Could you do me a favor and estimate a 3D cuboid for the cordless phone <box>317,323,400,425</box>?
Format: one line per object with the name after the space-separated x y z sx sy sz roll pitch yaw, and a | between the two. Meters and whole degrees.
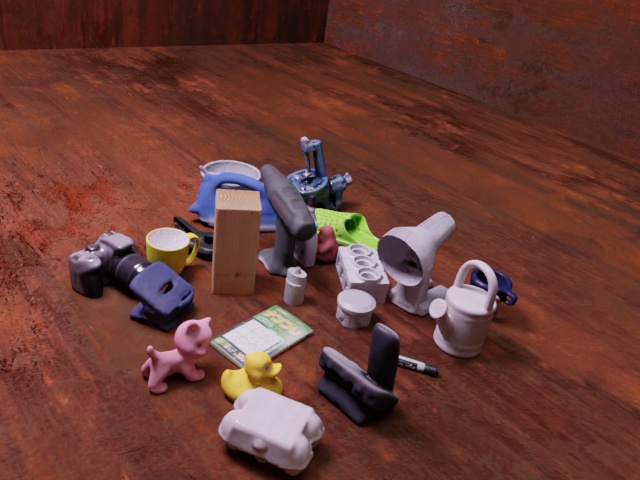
0.072 0.198 0.959 0.147 0.185 0.094 29 35 31 | cordless phone

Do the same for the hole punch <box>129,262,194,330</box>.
-0.301 0.105 1.107 0.101 0.091 0.109 17 30 13 | hole punch

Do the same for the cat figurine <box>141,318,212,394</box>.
-0.234 0.182 0.965 0.128 0.118 0.067 -14 37 -35 | cat figurine

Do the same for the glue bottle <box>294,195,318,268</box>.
-0.029 -0.026 1.331 0.037 0.173 0.078 -8 34 -27 | glue bottle

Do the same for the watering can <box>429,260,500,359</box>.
0.291 0.132 1.129 0.100 0.194 0.173 27 34 28 | watering can

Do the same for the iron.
-0.195 -0.107 1.457 0.258 0.141 0.118 8 30 -3 | iron

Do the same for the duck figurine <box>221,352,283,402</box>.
-0.111 0.224 0.959 0.104 0.086 0.077 7 30 -5 | duck figurine

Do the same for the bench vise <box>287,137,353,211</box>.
-0.010 -0.183 1.565 0.121 0.220 0.208 31 36 34 | bench vise

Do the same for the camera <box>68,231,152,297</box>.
-0.409 0.052 1.157 0.136 0.101 0.143 25 33 26 | camera

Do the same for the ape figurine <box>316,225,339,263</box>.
0.013 0.005 1.372 0.076 0.092 0.078 16 30 12 | ape figurine

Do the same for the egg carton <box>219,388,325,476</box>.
-0.073 0.290 0.872 0.150 0.069 0.107 17 30 14 | egg carton

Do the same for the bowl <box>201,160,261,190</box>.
-0.249 -0.158 1.598 0.167 0.075 0.167 7 30 -4 | bowl

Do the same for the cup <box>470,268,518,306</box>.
0.377 0.128 1.262 0.092 0.095 0.117 -14 37 -35 | cup

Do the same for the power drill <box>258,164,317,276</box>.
-0.088 -0.036 1.296 0.076 0.208 0.228 -10 35 -30 | power drill

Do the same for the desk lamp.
0.212 0.050 1.229 0.117 0.213 0.204 31 36 33 | desk lamp
